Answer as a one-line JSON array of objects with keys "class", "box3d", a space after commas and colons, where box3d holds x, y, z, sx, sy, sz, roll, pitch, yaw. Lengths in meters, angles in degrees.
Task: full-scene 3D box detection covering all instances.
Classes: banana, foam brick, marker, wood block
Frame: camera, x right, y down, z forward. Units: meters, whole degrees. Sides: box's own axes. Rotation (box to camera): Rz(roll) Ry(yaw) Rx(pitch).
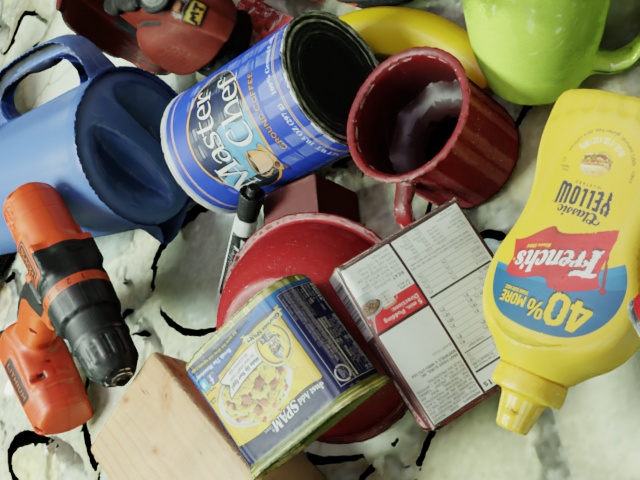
[{"class": "banana", "box3d": [0.049, -0.139, 0.789, 0.198, 0.037, 0.069, 1, 97, 42]}, {"class": "foam brick", "box3d": [-0.005, 0.001, 0.766, 0.051, 0.052, 0.078, -21, 61, 32]}, {"class": "marker", "box3d": [-0.059, 0.006, 0.789, 0.020, 0.020, 0.121, 59, 146, 37]}, {"class": "wood block", "box3d": [-0.056, 0.177, 0.716, 0.206, 0.090, 0.090, 41, 101, 41]}]

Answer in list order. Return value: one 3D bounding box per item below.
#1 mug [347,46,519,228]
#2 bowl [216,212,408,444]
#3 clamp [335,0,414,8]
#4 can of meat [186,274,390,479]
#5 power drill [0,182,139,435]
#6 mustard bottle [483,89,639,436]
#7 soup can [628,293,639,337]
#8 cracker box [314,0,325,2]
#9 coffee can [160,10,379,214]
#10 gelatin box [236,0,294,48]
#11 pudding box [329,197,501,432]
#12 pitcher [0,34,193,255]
[{"class": "mug", "box3d": [0.076, -0.057, 0.701, 0.093, 0.081, 0.117, -1, 73, 39]}, {"class": "bowl", "box3d": [-0.012, 0.064, 0.702, 0.162, 0.055, 0.162, 6, 102, 28]}, {"class": "clamp", "box3d": [0.079, -0.246, 0.768, 0.210, 0.036, 0.164, -31, 59, 46]}, {"class": "can of meat", "box3d": [-0.023, 0.081, 0.645, 0.102, 0.057, 0.084, -43, 76, 27]}, {"class": "power drill", "box3d": [-0.201, 0.074, 0.837, 0.184, 0.057, 0.188, 58, 144, 28]}, {"class": "mustard bottle", "box3d": [0.142, 0.016, 0.586, 0.096, 0.058, 0.191, 22, 88, 41]}, {"class": "soup can", "box3d": [0.204, 0.018, 0.500, 0.102, 0.068, 0.068, -53, 47, 27]}, {"class": "cracker box", "box3d": [-0.101, -0.263, 0.857, 0.214, 0.164, 0.072, 24, 90, 49]}, {"class": "coffee can", "box3d": [-0.034, -0.090, 0.777, 0.141, 0.102, 0.103, -25, 59, 42]}, {"class": "gelatin box", "box3d": [-0.049, -0.155, 0.877, 0.089, 0.030, 0.073, 38, 100, 43]}, {"class": "pudding box", "box3d": [0.073, 0.045, 0.642, 0.090, 0.039, 0.113, -31, 84, -9]}, {"class": "pitcher", "box3d": [-0.232, -0.066, 0.927, 0.243, 0.144, 0.149, -12, 64, 39]}]
